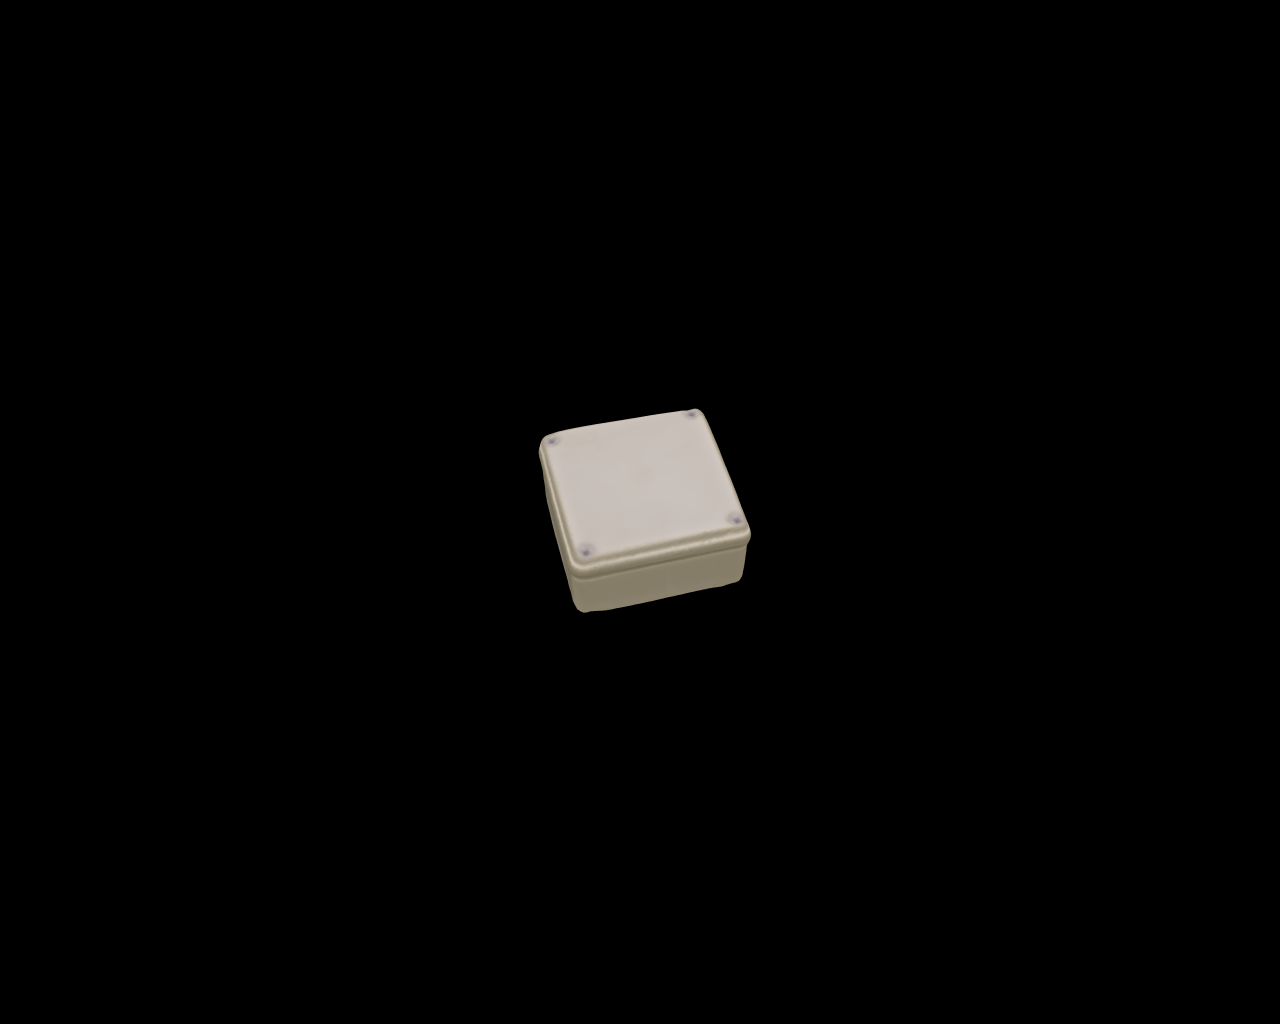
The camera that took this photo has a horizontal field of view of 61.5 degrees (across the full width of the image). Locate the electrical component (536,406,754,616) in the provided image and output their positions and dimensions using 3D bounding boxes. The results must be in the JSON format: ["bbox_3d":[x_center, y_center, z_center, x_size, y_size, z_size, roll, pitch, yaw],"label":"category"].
[{"bbox_3d":[0.001,-0.003,0.650,0.109,0.109,0.056,-11,-39,-9],"label":"electrical component"}]
